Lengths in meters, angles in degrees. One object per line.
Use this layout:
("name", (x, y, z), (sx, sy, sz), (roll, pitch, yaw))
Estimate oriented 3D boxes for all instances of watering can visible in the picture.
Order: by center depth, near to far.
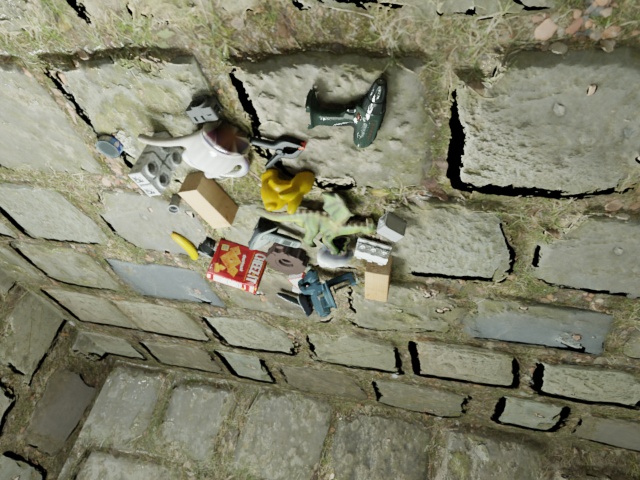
("watering can", (-0.361, -0.284, 1.570), (0.345, 0.106, 0.221), (20, -32, -28))

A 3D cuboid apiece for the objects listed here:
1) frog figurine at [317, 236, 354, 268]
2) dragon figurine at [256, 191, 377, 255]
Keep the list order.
("frog figurine", (0.055, 0.064, 1.902), (0.138, 0.125, 0.155), (-20, -33, -18))
("dragon figurine", (0.005, -0.088, 1.742), (0.409, 0.125, 0.237), (21, -46, -14))
